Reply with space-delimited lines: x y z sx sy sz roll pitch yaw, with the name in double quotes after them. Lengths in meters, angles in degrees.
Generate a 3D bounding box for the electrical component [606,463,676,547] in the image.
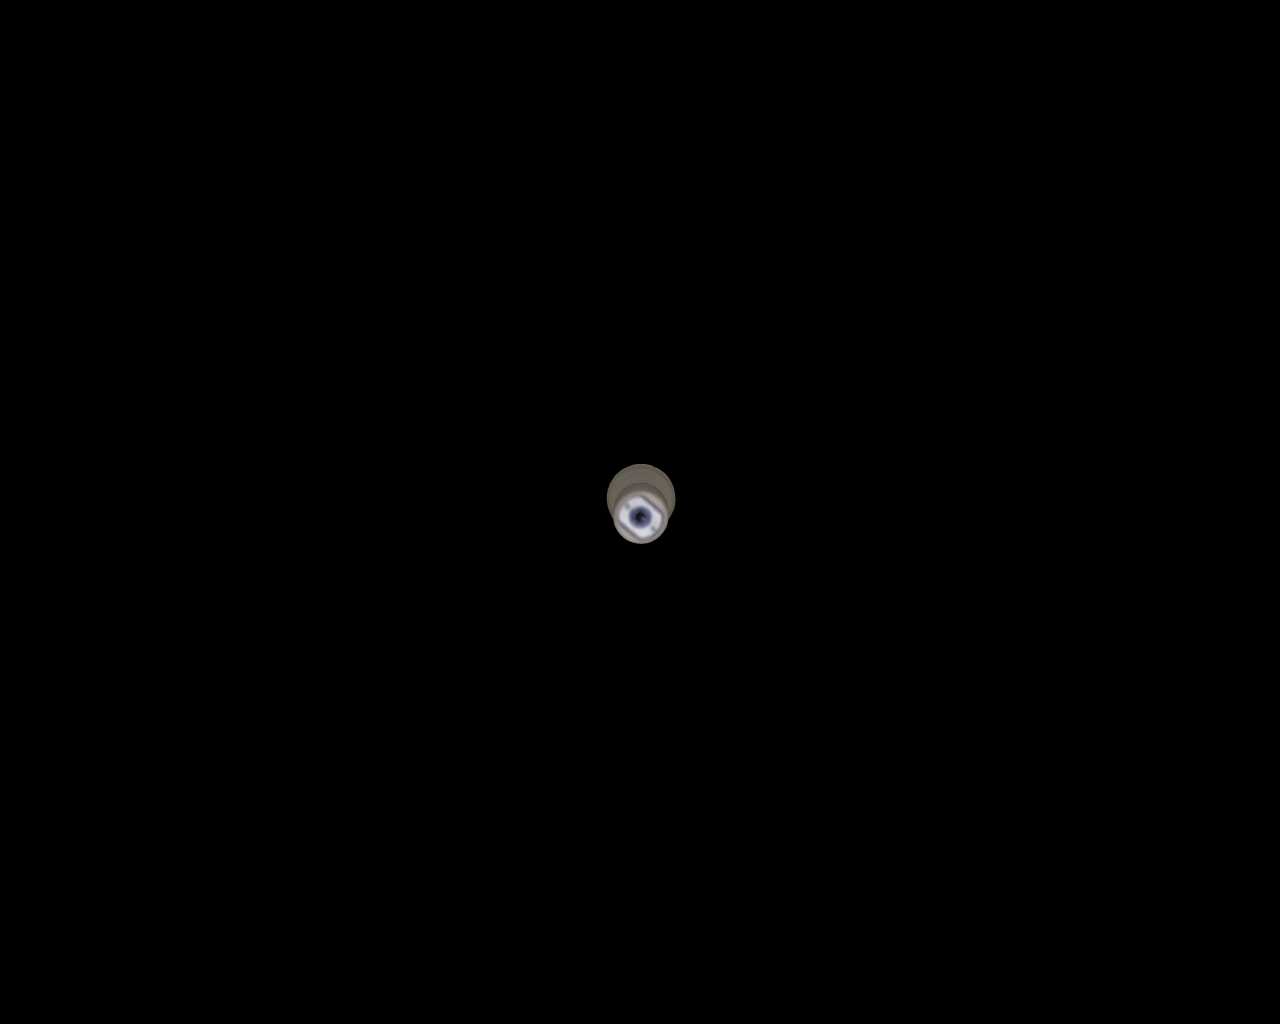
0.001 -0.003 0.650 0.044 0.044 0.065 0 12 0 "electrical component"
